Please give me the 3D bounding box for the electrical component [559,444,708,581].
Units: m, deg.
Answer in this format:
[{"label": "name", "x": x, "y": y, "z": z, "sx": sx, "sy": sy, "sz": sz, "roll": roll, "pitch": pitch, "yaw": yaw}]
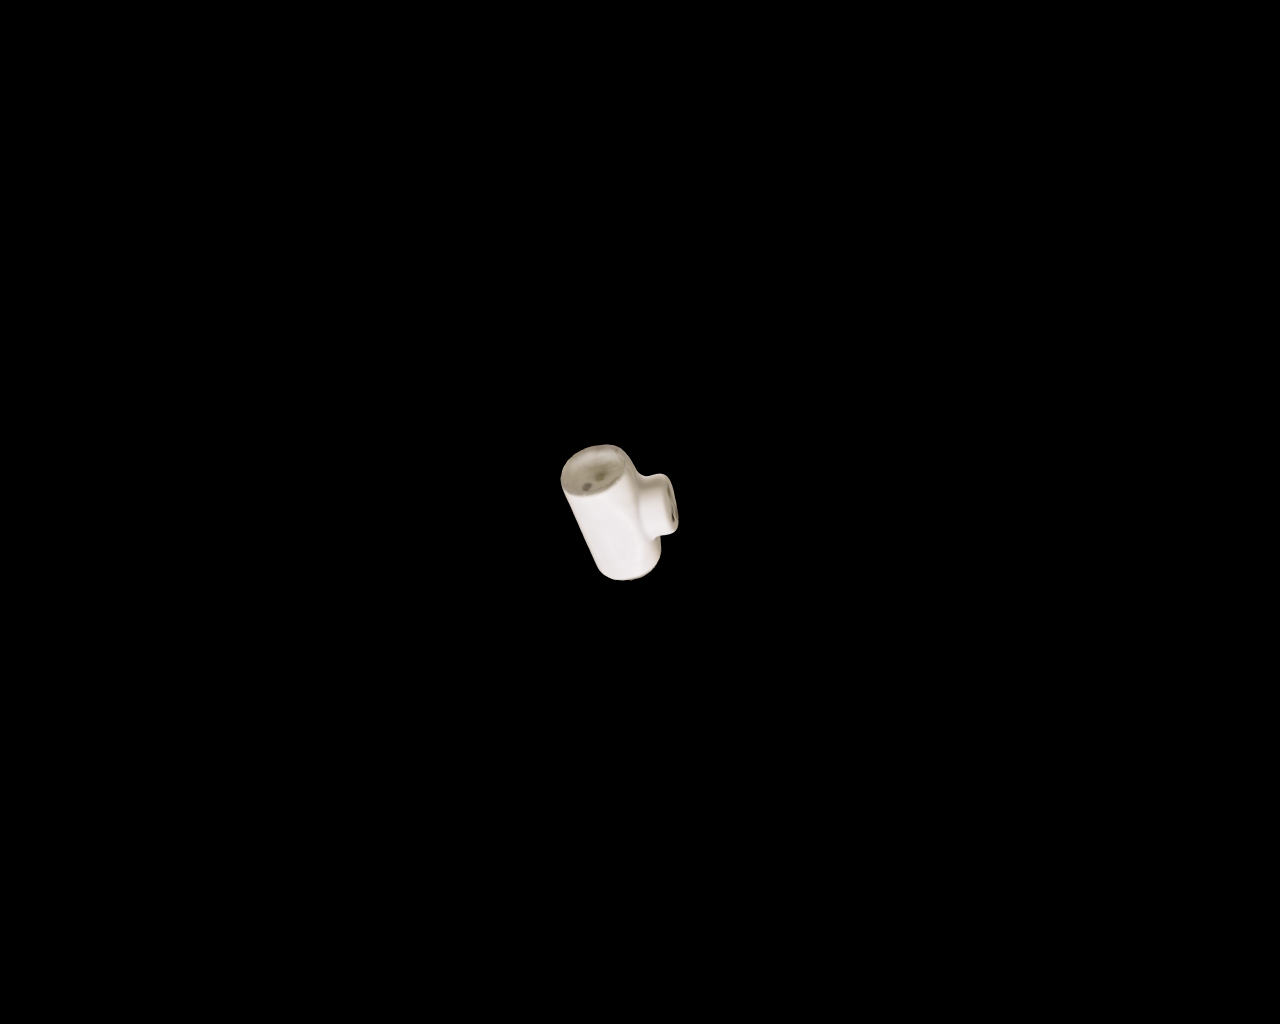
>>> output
[{"label": "electrical component", "x": 0.001, "y": -0.003, "z": 0.650, "sx": 0.079, "sy": 0.044, "sz": 0.077, "roll": -11, "pitch": -47, "yaw": 11}]
